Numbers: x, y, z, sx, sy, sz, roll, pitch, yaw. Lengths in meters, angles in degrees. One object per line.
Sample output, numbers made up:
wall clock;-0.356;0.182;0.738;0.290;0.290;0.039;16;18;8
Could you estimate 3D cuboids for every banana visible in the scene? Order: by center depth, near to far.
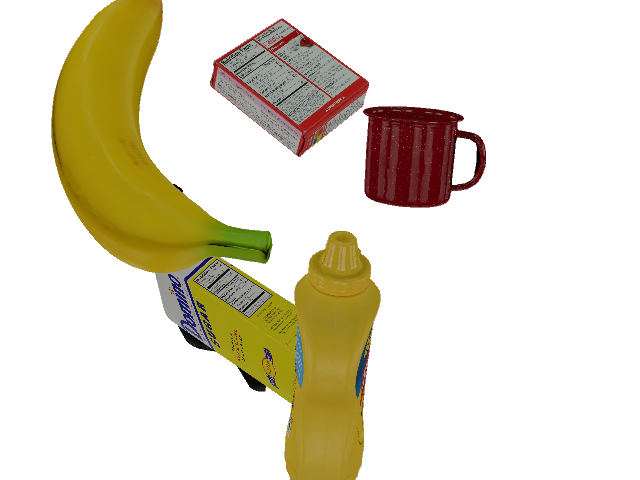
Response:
banana;-0.082;-0.048;0.461;0.069;0.037;0.198;-8;45;-20

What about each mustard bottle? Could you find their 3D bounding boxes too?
mustard bottle;0.008;0.078;0.736;0.058;0.192;0.096;6;33;3

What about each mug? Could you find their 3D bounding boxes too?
mug;0.095;-0.077;0.990;0.117;0.081;0.093;6;15;12

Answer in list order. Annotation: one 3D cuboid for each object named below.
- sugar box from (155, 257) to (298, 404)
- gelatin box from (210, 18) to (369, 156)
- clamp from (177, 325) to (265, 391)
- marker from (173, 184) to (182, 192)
sugar box;-0.067;0.073;0.936;0.176;0.093;0.048;28;56;25
gelatin box;-0.022;-0.111;0.762;0.073;0.089;0.030;-41;-19;-33
clamp;-0.097;0.116;1.258;0.210;0.036;0.164;14;23;27
marker;-0.153;-0.009;1.113;0.020;0.121;0.020;4;41;-3
